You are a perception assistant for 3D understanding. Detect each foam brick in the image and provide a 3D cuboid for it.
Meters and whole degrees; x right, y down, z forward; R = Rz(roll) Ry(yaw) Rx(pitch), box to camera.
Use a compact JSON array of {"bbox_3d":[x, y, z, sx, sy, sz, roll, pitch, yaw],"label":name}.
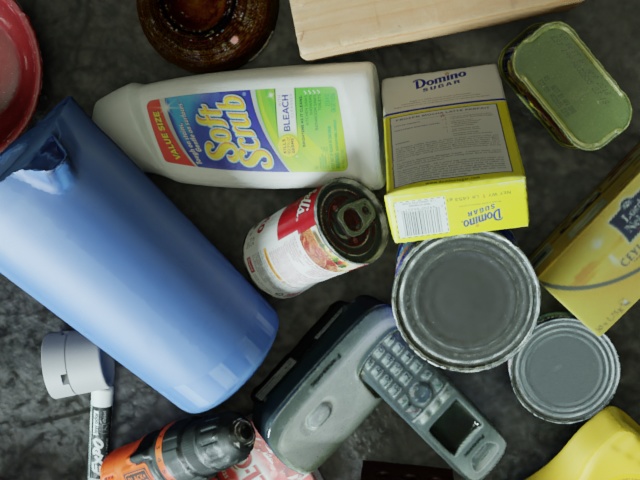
[{"bbox_3d":[0.070,0.217,0.873,0.078,0.053,0.051,5,99,4],"label":"foam brick"}]

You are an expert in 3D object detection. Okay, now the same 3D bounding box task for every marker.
[{"bbox_3d":[-0.188,0.183,0.910,0.020,0.020,0.121,5,99,5],"label":"marker"}]

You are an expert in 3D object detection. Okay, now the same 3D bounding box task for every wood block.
[{"bbox_3d":[0.082,-0.197,0.793,0.206,0.090,0.091,-10,96,7],"label":"wood block"}]

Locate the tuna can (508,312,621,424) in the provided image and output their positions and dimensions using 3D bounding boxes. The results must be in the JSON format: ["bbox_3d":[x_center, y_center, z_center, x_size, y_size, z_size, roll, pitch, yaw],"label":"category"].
[{"bbox_3d":[0.194,0.101,0.853,0.086,0.033,0.086,1,98,6],"label":"tuna can"}]

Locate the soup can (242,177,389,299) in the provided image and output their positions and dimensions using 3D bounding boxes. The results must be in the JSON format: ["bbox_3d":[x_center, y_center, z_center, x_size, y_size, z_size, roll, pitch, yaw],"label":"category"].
[{"bbox_3d":[-0.005,0.001,0.818,0.102,0.068,0.068,-27,96,48],"label":"soup can"}]

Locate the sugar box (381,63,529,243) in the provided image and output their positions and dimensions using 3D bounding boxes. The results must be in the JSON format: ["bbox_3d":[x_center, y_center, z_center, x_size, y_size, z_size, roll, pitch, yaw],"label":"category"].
[{"bbox_3d":[0.093,-0.067,0.769,0.093,0.176,0.048,-7,121,7],"label":"sugar box"}]

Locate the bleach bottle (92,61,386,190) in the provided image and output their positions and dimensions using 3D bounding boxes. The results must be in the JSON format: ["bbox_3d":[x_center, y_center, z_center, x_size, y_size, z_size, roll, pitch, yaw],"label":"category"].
[{"bbox_3d":[-0.077,-0.080,0.840,0.251,0.068,0.102,-5,100,9],"label":"bleach bottle"}]

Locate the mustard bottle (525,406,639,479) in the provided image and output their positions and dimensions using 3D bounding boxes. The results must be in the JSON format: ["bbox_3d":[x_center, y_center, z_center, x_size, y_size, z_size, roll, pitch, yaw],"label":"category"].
[{"bbox_3d":[0.193,0.223,0.854,0.192,0.058,0.096,-44,120,11],"label":"mustard bottle"}]

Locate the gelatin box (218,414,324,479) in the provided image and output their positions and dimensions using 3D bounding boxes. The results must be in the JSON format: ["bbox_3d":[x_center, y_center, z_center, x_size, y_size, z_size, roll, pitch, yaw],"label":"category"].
[{"bbox_3d":[-0.046,0.190,0.891,0.073,0.030,0.089,-26,95,9],"label":"gelatin box"}]

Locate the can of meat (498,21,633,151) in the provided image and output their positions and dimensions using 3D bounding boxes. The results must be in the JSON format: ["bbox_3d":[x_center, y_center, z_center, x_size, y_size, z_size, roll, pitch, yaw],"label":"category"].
[{"bbox_3d":[0.183,-0.115,0.797,0.057,0.084,0.102,-40,93,9],"label":"can of meat"}]

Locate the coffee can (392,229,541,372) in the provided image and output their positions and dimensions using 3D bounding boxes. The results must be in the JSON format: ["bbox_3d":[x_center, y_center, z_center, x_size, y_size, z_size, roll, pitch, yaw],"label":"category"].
[{"bbox_3d":[0.106,0.031,0.797,0.103,0.140,0.103,1,98,5],"label":"coffee can"}]

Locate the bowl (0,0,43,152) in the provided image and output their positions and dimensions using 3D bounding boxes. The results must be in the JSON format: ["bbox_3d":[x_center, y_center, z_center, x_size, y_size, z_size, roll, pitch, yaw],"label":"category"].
[{"bbox_3d":[-0.292,-0.137,0.855,0.162,0.055,0.162,1,98,5],"label":"bowl"}]

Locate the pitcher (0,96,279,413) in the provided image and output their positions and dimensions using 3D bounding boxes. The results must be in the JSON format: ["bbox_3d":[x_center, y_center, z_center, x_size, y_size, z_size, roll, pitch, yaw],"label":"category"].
[{"bbox_3d":[-0.154,0.019,0.816,0.145,0.149,0.242,-39,110,18],"label":"pitcher"}]

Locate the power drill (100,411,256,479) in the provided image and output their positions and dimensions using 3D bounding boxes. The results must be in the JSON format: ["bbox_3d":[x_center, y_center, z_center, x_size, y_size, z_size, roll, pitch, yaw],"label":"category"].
[{"bbox_3d":[-0.077,0.227,0.852,0.185,0.057,0.187,-26,97,45],"label":"power drill"}]
